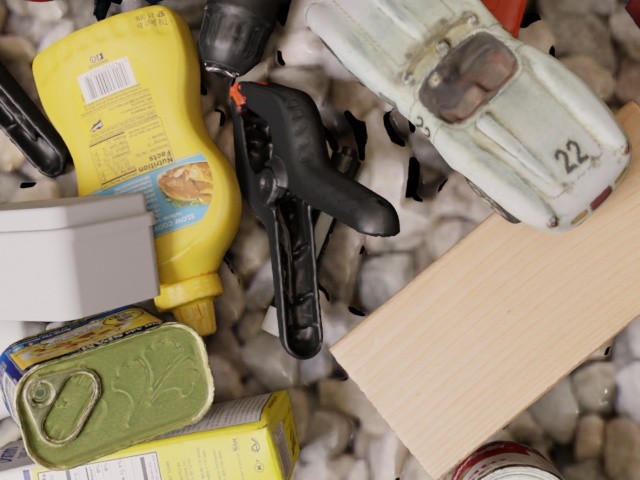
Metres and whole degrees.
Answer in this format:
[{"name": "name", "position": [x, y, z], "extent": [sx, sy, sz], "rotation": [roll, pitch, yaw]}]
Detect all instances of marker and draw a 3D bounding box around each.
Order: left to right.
[{"name": "marker", "position": [-0.004, 0.001, 0.640], "extent": [0.020, 0.020, 0.121], "rotation": [22, 88, 7]}]

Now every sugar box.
[{"name": "sugar box", "position": [-0.104, 0.127, 0.601], "extent": [0.176, 0.093, 0.048], "rotation": [-13, 91, 5]}]

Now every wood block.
[{"name": "wood block", "position": [0.114, 0.029, 0.592], "extent": [0.206, 0.090, 0.091], "rotation": [-40, 83, 0]}]

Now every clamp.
[{"name": "clamp", "position": [-0.244, -0.131, 0.624], "extent": [0.036, 0.164, 0.210], "rotation": [-32, 73, 34]}, {"name": "clamp", "position": [-0.009, -0.033, 0.596], "extent": [0.120, 0.039, 0.171], "rotation": [-45, 55, 43]}]

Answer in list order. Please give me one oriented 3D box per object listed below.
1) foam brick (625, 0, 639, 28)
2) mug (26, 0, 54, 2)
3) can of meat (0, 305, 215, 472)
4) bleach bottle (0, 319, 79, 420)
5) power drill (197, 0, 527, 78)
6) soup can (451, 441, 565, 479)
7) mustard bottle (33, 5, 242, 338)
[{"name": "foam brick", "position": [0.224, -0.125, 0.614], "extent": [0.053, 0.051, 0.078], "rotation": [-34, 83, 1]}, {"name": "mug", "position": [-0.171, -0.202, 0.641], "extent": [0.093, 0.081, 0.117], "rotation": [43, 90, 7]}, {"name": "can of meat", "position": [-0.120, 0.075, 0.580], "extent": [0.102, 0.084, 0.057], "rotation": [-18, 103, -23]}, {"name": "bleach bottle", "position": [-0.255, 0.105, 0.634], "extent": [0.251, 0.068, 0.102], "rotation": [-18, 84, 1]}, {"name": "power drill", "position": [0.032, -0.166, 0.631], "extent": [0.188, 0.057, 0.184], "rotation": [17, 86, 6]}, {"name": "soup can", "position": [0.104, 0.148, 0.576], "extent": [0.068, 0.102, 0.068], "rotation": [0, 86, 5]}, {"name": "mustard bottle", "position": [-0.098, -0.034, 0.631], "extent": [0.096, 0.058, 0.191], "rotation": [-19, 84, 10]}]
